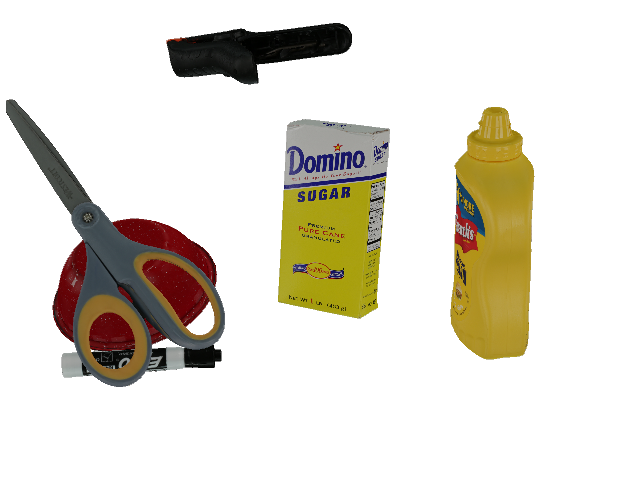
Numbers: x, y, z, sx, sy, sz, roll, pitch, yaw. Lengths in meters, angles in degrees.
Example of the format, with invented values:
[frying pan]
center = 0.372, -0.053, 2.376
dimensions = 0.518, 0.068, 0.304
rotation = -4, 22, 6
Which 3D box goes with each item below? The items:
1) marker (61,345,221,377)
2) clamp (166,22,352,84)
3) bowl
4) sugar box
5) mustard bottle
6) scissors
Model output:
[marker]
center = -0.137, 0.092, 0.819
dimensions = 0.121, 0.020, 0.020
rotation = -3, 0, -4
[clamp]
center = -0.060, -0.157, 0.883
dimensions = 0.120, 0.039, 0.172
rotation = -16, 21, -35
[bowl]
center = -0.183, 0.029, 1.010
dimensions = 0.162, 0.055, 0.162
rotation = -7, 41, 6
[sugar box]
center = 0.011, -0.022, 1.008
dimensions = 0.093, 0.176, 0.048
rotation = 9, 16, 26
[mustard bottle]
center = 0.133, -0.010, 0.828
dimensions = 0.058, 0.192, 0.096
rotation = -5, 26, -5
[scissors]
center = -0.146, 0.007, 0.636
dimensions = 0.202, 0.096, 0.016
rotation = 38, -15, 11
